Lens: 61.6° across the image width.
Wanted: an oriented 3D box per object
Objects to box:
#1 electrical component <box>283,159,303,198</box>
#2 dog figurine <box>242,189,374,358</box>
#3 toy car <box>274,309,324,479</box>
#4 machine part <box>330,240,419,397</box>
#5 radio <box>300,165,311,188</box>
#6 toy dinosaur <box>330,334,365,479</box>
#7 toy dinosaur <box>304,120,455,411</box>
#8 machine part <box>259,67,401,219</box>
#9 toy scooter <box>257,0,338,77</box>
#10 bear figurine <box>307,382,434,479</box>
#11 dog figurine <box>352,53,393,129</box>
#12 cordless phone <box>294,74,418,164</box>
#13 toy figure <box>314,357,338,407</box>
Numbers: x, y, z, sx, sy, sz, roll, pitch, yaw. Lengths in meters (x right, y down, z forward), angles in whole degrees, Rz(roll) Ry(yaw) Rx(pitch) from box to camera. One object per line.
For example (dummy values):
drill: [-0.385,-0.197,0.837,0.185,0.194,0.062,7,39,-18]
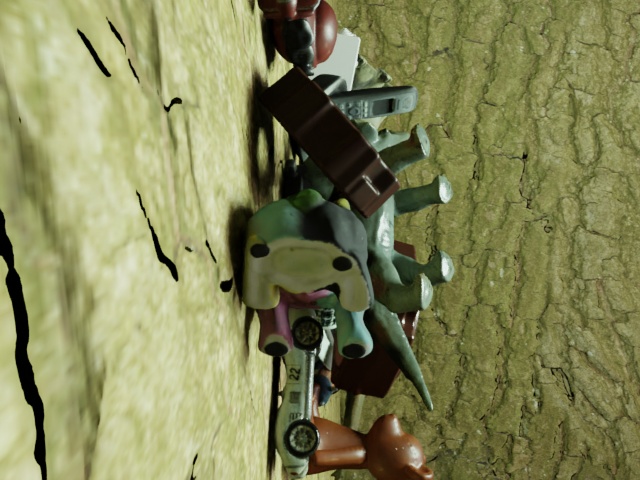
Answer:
electrical component: [-0.036,-0.064,0.726,0.094,0.021,0.063,84,7,-59]
dog figurine: [-0.011,0.000,0.530,0.219,0.109,0.191,-92,177,-54]
toy car: [-0.026,0.174,0.635,0.073,0.056,0.202,96,-3,-67]
machine part: [0.081,0.111,0.796,0.201,0.087,0.201,-81,-176,-53]
radio: [-0.002,-0.003,0.879,0.229,0.073,0.131,82,10,-54]
toy dinosaur: [0.071,0.203,1.023,0.198,0.105,0.471,105,-1,-48]
toy dinosaur: [0.059,-0.005,0.669,0.131,0.192,0.405,36,54,-44]
machine part: [0.013,-0.099,0.557,0.179,0.056,0.179,48,7,-8]
toy scooter: [-0.023,-0.239,0.557,0.183,0.075,0.135,79,11,-54]
bear figurine: [0.052,0.266,0.734,0.120,0.196,0.132,35,54,-81]
dog figurine: [0.045,-0.214,0.940,0.190,0.121,0.172,-50,-147,13]
cordless phone: [0.049,-0.183,0.802,0.146,0.184,0.089,81,5,-64]
toy figure: [-0.005,0.232,0.890,0.154,0.058,0.064,-63,179,-87]
